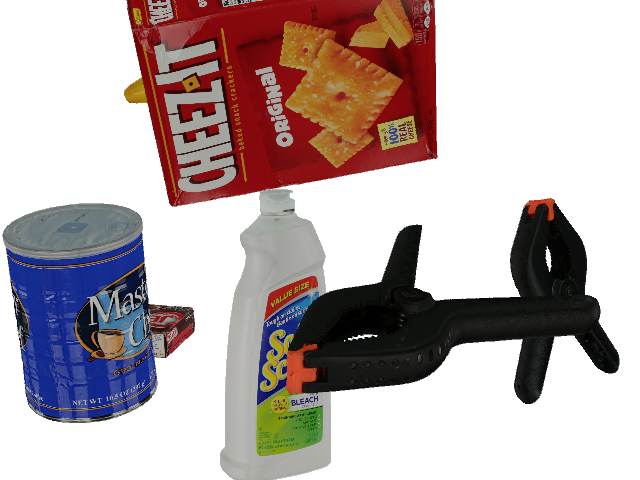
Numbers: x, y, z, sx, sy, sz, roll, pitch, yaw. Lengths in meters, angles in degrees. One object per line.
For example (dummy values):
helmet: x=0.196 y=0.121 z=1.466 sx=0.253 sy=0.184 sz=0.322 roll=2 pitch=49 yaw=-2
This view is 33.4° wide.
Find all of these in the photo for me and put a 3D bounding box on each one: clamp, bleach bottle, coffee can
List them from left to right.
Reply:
coffee can: x=-0.182 y=0.054 z=0.821 sx=0.103 sy=0.140 sz=0.103 roll=-2 pitch=21 yaw=0
bleach bottle: x=-0.042 y=0.081 z=0.948 sx=0.102 sy=0.251 sz=0.068 roll=-6 pitch=11 yaw=-25
clamp: x=0.052 y=0.044 z=0.687 sx=0.209 sy=0.036 sz=0.165 roll=-17 pitch=30 yaw=-34
clamp: x=0.194 y=0.053 z=0.910 sx=0.120 sy=0.171 sz=0.039 roll=-23 pitch=7 yaw=-40

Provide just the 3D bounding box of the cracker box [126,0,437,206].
cracker box: x=-0.022 y=-0.121 z=0.788 sx=0.213 sy=0.164 sz=0.072 roll=-11 pitch=43 yaw=-6

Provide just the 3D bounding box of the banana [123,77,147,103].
banana: x=-0.112 y=-0.166 z=1.143 sx=0.198 sy=0.037 sz=0.069 roll=9 pitch=46 yaw=18

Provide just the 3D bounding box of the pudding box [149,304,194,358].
pudding box: x=-0.221 y=0.108 z=1.299 sx=0.114 sy=0.039 sz=0.090 roll=1 pitch=15 yaw=16
